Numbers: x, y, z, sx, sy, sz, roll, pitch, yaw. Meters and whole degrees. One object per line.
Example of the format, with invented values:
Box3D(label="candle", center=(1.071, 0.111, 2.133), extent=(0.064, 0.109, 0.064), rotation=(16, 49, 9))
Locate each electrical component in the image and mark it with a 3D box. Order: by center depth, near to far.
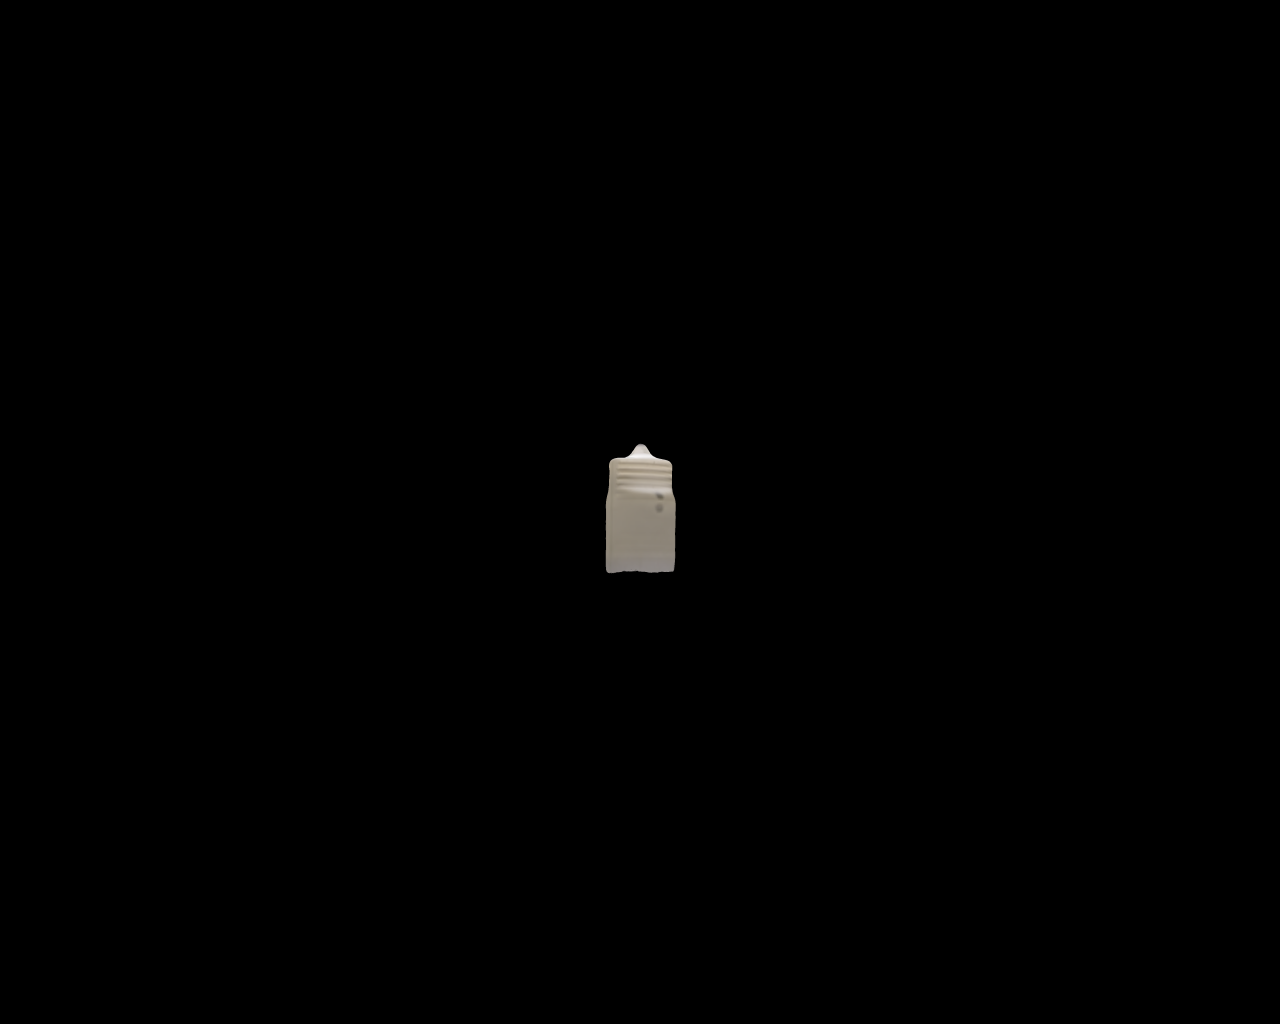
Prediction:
Box3D(label="electrical component", center=(0.001, -0.003, 0.650), extent=(0.043, 0.081, 0.043), rotation=(0, -2, 0))
